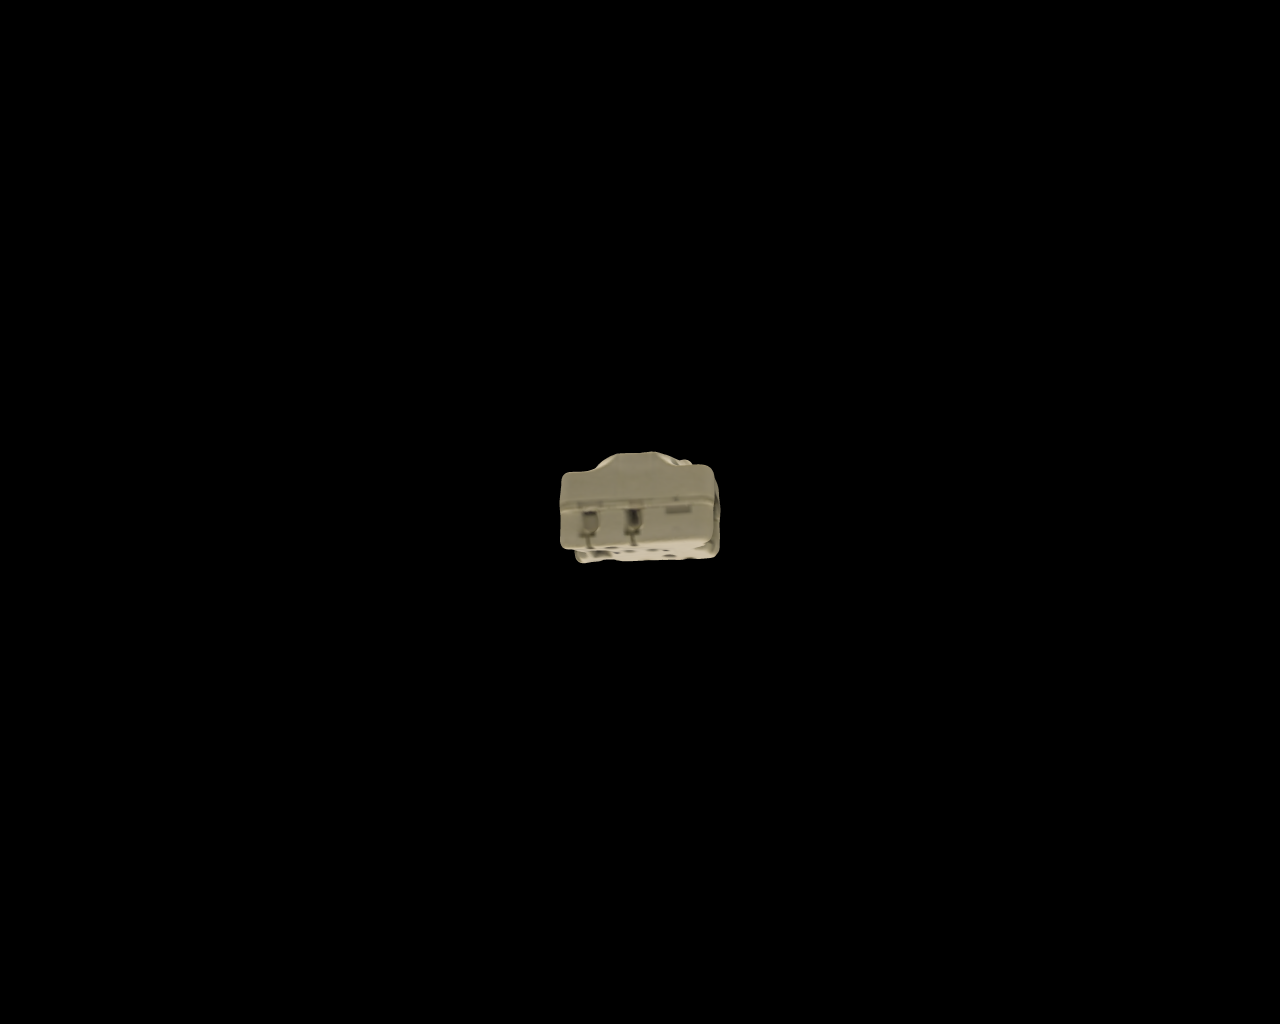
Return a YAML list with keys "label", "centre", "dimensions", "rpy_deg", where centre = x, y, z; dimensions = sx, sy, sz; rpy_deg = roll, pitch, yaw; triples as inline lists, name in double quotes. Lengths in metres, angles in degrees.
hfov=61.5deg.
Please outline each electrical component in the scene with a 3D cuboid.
- label: "electrical component"
  centre: [0.001, -0.003, 0.650]
  dimensions: [0.089, 0.056, 0.050]
  rpy_deg: [-3, -15, 9]
